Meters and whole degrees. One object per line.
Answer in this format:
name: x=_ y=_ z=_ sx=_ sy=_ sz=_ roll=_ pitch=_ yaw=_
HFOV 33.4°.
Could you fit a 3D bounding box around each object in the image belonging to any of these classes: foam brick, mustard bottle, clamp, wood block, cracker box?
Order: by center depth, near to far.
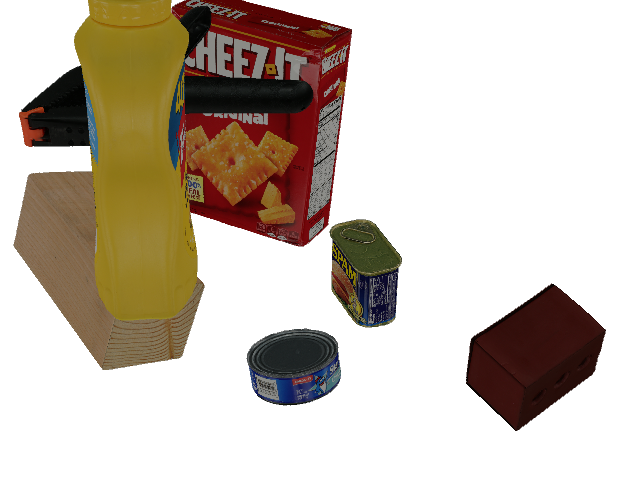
mustard bottle: x=-0.097 y=-0.059 z=0.565 sx=0.058 sy=0.192 sz=0.096 roll=-1 pitch=31 yaw=-5
foam brick: x=0.143 y=0.078 z=0.714 sx=0.078 sy=0.053 sz=0.051 roll=-31 pitch=53 yaw=-23
clamp: x=-0.121 y=-0.112 z=0.807 sx=0.209 sy=0.036 sz=0.165 roll=-29 pitch=47 yaw=-31
wood block: x=-0.210 y=0.023 z=1.038 sx=0.090 sy=0.091 sz=0.206 roll=-4 pitch=35 yaw=-41
cracker box: x=-0.067 y=-0.116 z=1.043 sx=0.164 sy=0.214 sz=0.072 roll=18 pitch=33 yaw=19

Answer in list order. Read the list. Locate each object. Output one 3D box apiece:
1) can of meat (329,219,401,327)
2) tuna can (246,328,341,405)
can of meat: x=0.050 y=0.039 z=1.224 sx=0.057 sy=0.084 sz=0.102 roll=-13 pitch=38 yaw=-18
tuna can: x=-0.024 y=0.117 z=0.993 sx=0.086 sy=0.034 sz=0.086 roll=-7 pitch=24 yaw=3
